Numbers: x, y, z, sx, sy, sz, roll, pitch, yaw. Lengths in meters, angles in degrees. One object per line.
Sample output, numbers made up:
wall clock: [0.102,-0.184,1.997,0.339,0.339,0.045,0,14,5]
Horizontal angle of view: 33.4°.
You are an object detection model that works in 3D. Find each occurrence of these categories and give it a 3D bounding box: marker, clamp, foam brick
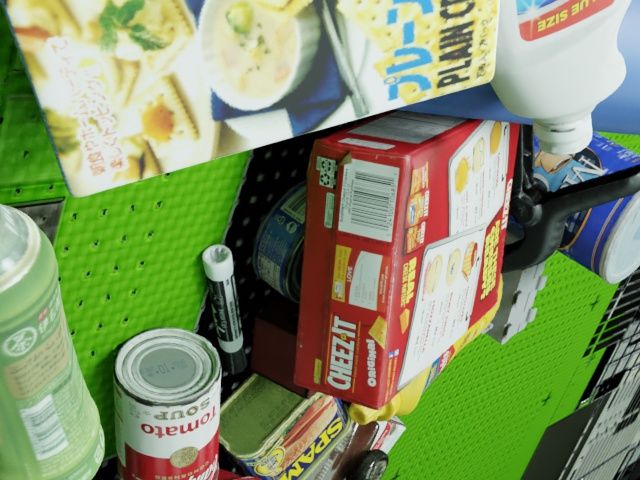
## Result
marker: [-0.063,0.050,0.718,0.020,0.020,0.121,-37,145,-27]
clamp: [0.173,-0.028,0.826,0.039,0.120,0.172,-31,150,-41]
foam brick: [-0.006,0.066,0.765,0.078,0.053,0.051,-38,144,-48]

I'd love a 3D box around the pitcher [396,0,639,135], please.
pitcher: [0.137,-0.128,0.666,0.242,0.145,0.149,-1,128,-25]

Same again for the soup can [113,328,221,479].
soup can: [-0.097,0.115,0.685,0.068,0.069,0.102,-30,141,-36]

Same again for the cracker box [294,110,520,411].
cracker box: [0.064,-0.005,0.720,0.213,0.072,0.164,-30,129,-58]

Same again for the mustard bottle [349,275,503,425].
mustard bottle: [0.082,0.092,0.889,0.191,0.058,0.096,-39,161,-44]

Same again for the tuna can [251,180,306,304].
tuna can: [-0.005,0.001,0.736,0.086,0.034,0.086,-35,144,-30]

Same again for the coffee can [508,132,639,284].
coffee can: [0.210,-0.042,0.888,0.102,0.140,0.103,-35,144,-31]

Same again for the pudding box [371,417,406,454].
pudding box: [0.021,0.185,0.949,0.090,0.039,0.113,-55,147,4]

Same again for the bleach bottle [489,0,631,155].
bleach bottle: [0.120,-0.159,0.520,0.102,0.068,0.251,-15,123,-4]

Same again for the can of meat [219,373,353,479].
can of meat: [-0.029,0.140,0.817,0.102,0.058,0.084,-45,146,-17]

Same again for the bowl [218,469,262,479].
bowl: [-0.113,0.216,0.767,0.161,0.055,0.162,-36,150,-26]
